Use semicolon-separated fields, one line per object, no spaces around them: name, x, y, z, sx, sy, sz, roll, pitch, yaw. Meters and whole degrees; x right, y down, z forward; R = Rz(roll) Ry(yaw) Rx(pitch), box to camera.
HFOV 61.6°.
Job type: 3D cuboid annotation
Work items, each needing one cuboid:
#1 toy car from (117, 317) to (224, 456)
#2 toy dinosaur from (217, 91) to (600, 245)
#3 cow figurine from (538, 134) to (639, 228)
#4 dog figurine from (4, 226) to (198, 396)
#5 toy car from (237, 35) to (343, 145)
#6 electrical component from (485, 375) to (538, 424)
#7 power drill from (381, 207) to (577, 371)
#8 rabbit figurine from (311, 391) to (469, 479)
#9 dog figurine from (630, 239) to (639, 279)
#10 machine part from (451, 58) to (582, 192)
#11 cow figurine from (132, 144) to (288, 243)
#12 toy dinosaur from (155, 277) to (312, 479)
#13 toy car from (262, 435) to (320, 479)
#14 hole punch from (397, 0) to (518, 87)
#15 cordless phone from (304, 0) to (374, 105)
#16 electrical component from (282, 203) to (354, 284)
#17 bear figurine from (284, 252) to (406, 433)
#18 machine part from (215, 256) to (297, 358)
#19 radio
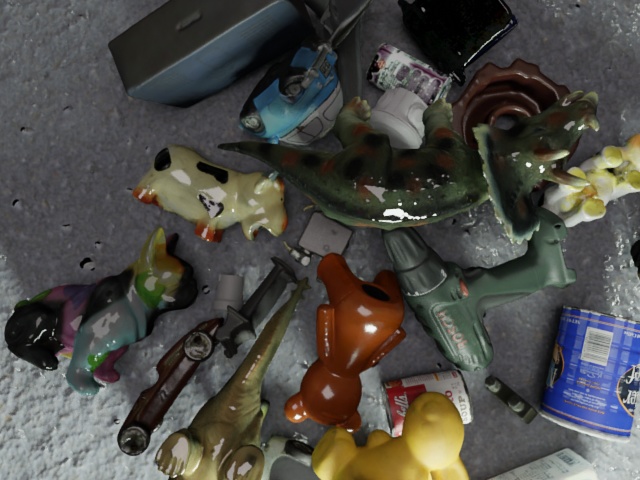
toy car;-0.191;0.180;0.684;0.053;0.089;0.202;34;89;-1
toy dinosaur;0.081;-0.069;0.582;0.405;0.192;0.131;-7;122;4
cow figurine;0.357;-0.072;0.691;0.167;0.098;0.068;-29;81;-19
dog figurine;-0.268;0.070;0.688;0.192;0.108;0.219;29;84;6
toy car;-0.024;-0.177;0.684;0.103;0.162;0.109;39;56;-25
electrical component;0.242;0.202;0.683;0.021;0.094;0.063;-50;49;0
power drill;0.201;0.037;0.658;0.207;0.086;0.231;-29;110;-12
rabbit figurine;0.102;0.254;0.606;0.162;0.122;0.173;39;92;-21
dog figurine;0.467;-0.032;0.642;0.121;0.172;0.190;17;80;14
machine part;0.249;-0.144;0.709;0.179;0.056;0.179;0;86;0
cow figurine;-0.129;-0.062;0.704;0.195;0.085;0.127;29;94;4
toy dinosaur;-0.119;0.248;0.622;0.105;0.198;0.471;29;81;2
toy car;0.013;0.320;0.688;0.202;0.056;0.073;25;81;1
hole punch;0.187;-0.292;0.712;0.116;0.092;0.142;-38;90;36
cordless phone;0.039;-0.239;0.677;0.089;0.146;0.184;-6;92;-12
electrical component;0.000;-0.003;0.712;0.078;0.045;0.102;33;88;4
bear figurine;0.031;0.136;0.681;0.120;0.132;0.195;16;113;-15
machine part;-0.081;0.084;0.688;0.039;0.084;0.139;27;62;23
radio;-0.127;-0.248;0.660;0.230;0.131;0.073;-21;87;21
